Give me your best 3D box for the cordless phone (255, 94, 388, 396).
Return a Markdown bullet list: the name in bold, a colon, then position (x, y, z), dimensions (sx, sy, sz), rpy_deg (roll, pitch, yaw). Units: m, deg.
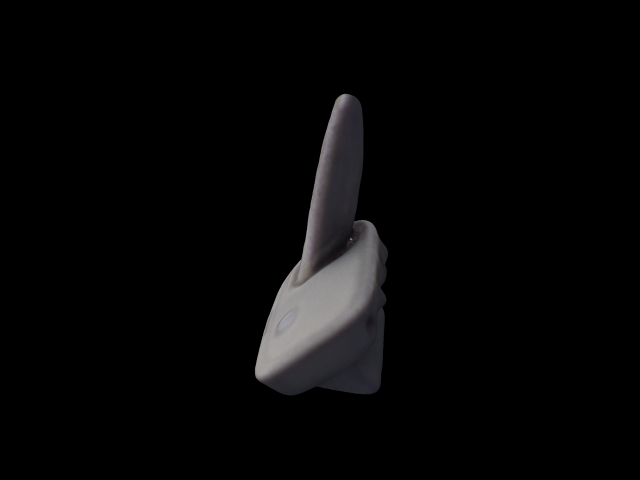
- **cordless phone**: position (0.004, 0.001, 0.400), dimensions (0.094, 0.185, 0.147), rpy_deg (1, 28, 3)
